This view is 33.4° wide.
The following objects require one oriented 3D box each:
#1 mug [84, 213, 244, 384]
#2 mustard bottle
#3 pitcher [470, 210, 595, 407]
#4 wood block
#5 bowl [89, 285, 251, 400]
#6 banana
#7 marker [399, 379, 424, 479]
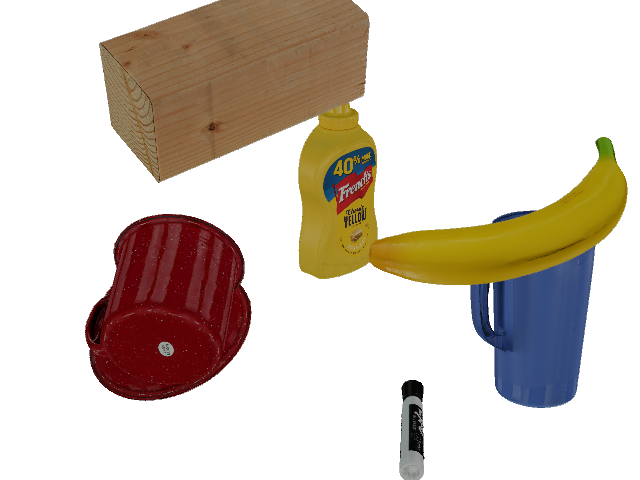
[{"bbox_3d":[-0.112,0.046,0.728,0.117,0.081,0.093,-17,-49,21],"label":"mug"},{"bbox_3d":[0.019,-0.062,1.113,0.096,0.192,0.058,-22,31,-39],"label":"mustard bottle"},{"bbox_3d":[0.276,0.091,1.385,0.149,0.243,0.144,5,19,16],"label":"pitcher"},{"bbox_3d":[-0.069,-0.143,0.900,0.205,0.091,0.090,-26,53,-24],"label":"wood block"},{"bbox_3d":[-0.149,0.068,0.992,0.162,0.162,0.055,0,-43,21],"label":"bowl"},{"bbox_3d":[0.130,-0.007,0.693,0.197,0.037,0.070,-23,42,-19],"label":"banana"},{"bbox_3d":[0.074,0.150,0.865,0.020,0.020,0.121,0,26,6],"label":"marker"}]
